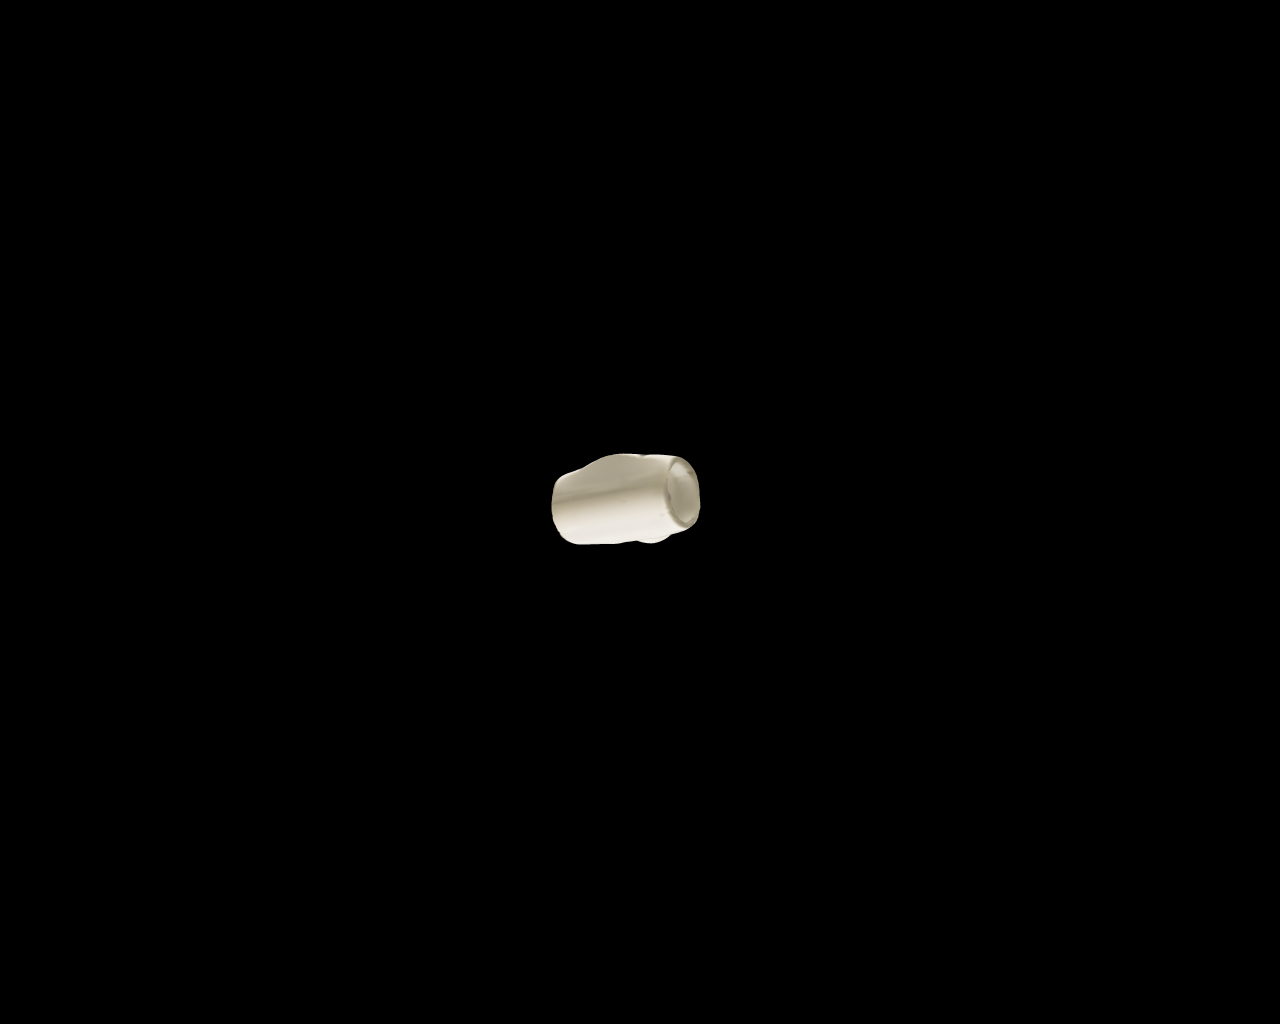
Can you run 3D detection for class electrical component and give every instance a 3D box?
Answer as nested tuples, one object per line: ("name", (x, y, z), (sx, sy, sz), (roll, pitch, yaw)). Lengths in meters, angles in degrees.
("electrical component", (0.001, -0.003, 0.650), (0.077, 0.043, 0.079), (-9, -19, 29))
